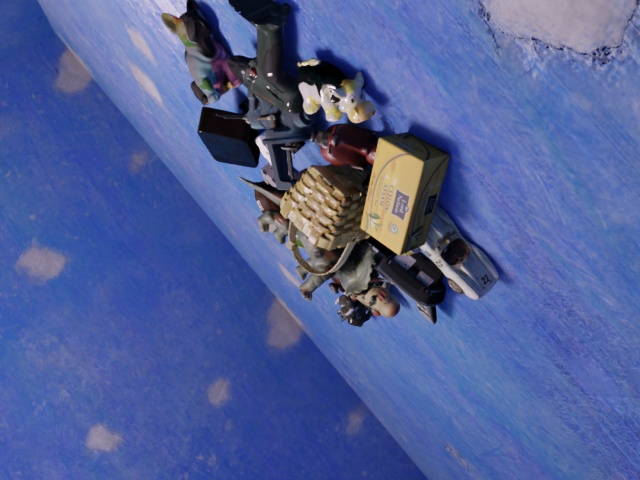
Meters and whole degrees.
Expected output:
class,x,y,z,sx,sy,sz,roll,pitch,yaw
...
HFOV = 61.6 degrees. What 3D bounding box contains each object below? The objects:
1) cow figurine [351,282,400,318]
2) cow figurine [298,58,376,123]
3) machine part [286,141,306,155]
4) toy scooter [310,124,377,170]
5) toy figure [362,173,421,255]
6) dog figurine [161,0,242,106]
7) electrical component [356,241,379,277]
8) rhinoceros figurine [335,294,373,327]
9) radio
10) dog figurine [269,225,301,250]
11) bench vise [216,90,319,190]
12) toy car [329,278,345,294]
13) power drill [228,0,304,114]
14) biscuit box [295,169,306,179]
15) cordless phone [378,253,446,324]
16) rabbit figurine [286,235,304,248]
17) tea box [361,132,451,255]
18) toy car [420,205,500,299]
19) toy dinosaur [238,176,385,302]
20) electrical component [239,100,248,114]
class,x,y,z,sx,sy,sz,roll,pitch,yaw
cow figurine,0.142,0.143,1.449,0.195,0.085,0.127,35,165,45
cow figurine,0.026,-0.250,0.887,0.168,0.068,0.098,31,150,47
machine part,-0.080,-0.228,1.260,0.139,0.039,0.084,17,122,63
toy scooter,0.044,-0.164,0.931,0.135,0.075,0.184,9,-169,-40
toy figure,0.141,-0.051,0.999,0.180,0.082,0.089,52,176,-23
dog figurine,-0.277,-0.433,1.246,0.219,0.108,0.192,61,165,-20
electrical component,0.098,0.048,1.392,0.134,0.058,0.115,57,165,-25
rhinoceros figurine,0.103,0.210,1.657,0.073,0.112,0.190,44,172,29
radio,-0.231,-0.262,1.411,0.131,0.073,0.229,11,171,3
dog figurine,-0.047,-0.042,1.527,0.172,0.121,0.190,43,-169,7
bench vise,-0.086,-0.205,1.129,0.224,0.129,0.240,5,110,39
toy car,0.039,0.071,1.548,0.202,0.089,0.053,59,166,-24
power drill,-0.111,-0.344,0.981,0.232,0.086,0.207,43,151,26
biscuit box,-0.009,-0.129,1.269,0.059,0.063,0.203,56,164,-20
cordless phone,0.208,0.107,1.177,0.147,0.089,0.184,41,166,31
rabbit figurine,-0.018,-0.053,1.325,0.170,0.159,0.121,146,129,-62
tea box,0.132,-0.074,0.859,0.098,0.068,0.169,37,131,38
toy car,0.221,0.014,0.929,0.202,0.073,0.056,48,168,7
toy dinosaur,-0.005,-0.009,1.211,0.404,0.192,0.131,58,-173,-13
electrical component,-0.176,-0.324,1.360,0.063,0.021,0.094,58,164,-23
